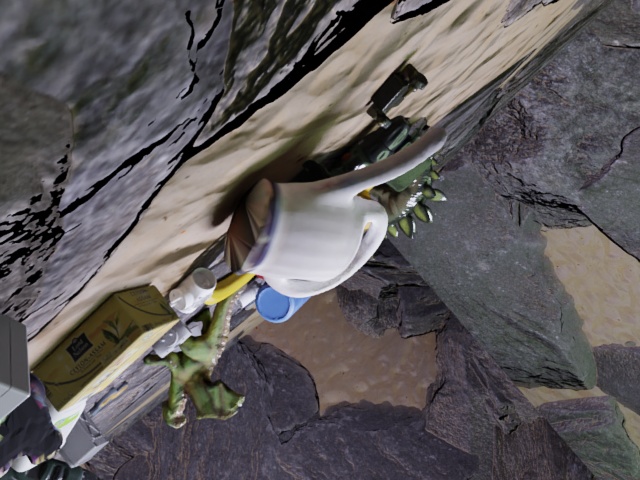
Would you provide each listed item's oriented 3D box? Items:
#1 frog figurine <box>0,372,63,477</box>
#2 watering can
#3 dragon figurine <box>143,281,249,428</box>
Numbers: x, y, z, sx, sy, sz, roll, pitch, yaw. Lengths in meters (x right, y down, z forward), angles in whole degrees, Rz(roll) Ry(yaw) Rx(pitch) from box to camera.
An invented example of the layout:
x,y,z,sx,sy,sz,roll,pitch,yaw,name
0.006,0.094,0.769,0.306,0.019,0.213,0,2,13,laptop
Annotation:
x,y,z,sx,sy,sz,roll,pitch,yaw,name
-0.369,0.190,0.523,0.159,0.122,0.138,-5,-171,11,frog figurine
0.002,-0.035,0.694,0.224,0.106,0.340,8,133,-29,watering can
-0.256,0.295,1.202,0.406,0.245,0.122,-41,168,19,dragon figurine
